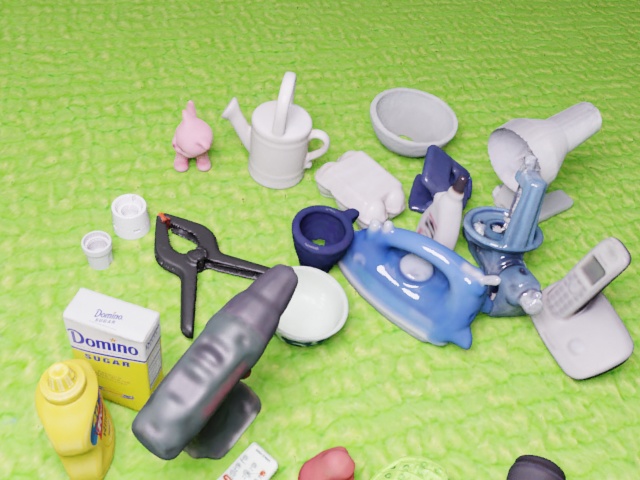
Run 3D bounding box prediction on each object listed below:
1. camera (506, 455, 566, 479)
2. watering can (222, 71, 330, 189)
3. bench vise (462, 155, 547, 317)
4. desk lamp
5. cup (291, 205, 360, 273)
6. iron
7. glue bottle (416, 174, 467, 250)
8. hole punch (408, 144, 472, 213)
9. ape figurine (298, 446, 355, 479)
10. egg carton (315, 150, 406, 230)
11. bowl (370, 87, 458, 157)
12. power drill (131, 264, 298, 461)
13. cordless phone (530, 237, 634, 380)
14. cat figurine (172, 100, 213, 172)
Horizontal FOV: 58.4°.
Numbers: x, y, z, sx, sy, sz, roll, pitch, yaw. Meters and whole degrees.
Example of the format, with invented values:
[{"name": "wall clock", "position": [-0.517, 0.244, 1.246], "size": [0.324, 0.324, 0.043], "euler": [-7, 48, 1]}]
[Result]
[{"name": "camera", "position": [0.255, 0.323, 0.646], "size": [0.143, 0.101, 0.137], "euler": [26, 51, 10]}, {"name": "watering can", "position": [-0.071, -0.184, 0.935], "size": [0.173, 0.194, 0.100], "euler": [-4, 52, -14]}, {"name": "bench vise", "position": [0.297, -0.001, 0.842], "size": [0.122, 0.220, 0.207], "euler": [-16, 56, -22]}, {"name": "desk lamp", "position": [0.368, -0.128, 0.964], "size": [0.204, 0.213, 0.117], "euler": [-22, 58, -26]}, {"name": "cup", "position": [0.008, 0.003, 0.863], "size": [0.118, 0.095, 0.091], "euler": [-31, 63, -31]}, {"name": "iron", "position": [0.132, 0.038, 0.828], "size": [0.258, 0.141, 0.119], "euler": [31, 52, 14]}, {"name": "glue bottle", "position": [0.192, -0.038, 0.881], "size": [0.037, 0.173, 0.078], "euler": [-9, 53, -18]}, {"name": "hole punch", "position": [0.215, -0.099, 0.990], "size": [0.101, 0.091, 0.109], "euler": [17, 50, 3]}, {"name": "ape figurine", "position": [0.015, 0.268, 0.649], "size": [0.076, 0.092, 0.078], "euler": [23, 51, 8]}, {"name": "egg carton", "position": [0.069, -0.084, 0.963], "size": [0.107, 0.069, 0.150], "euler": [-33, 64, -31]}, {"name": "bowl", "position": [0.170, -0.210, 1.082], "size": [0.167, 0.075, 0.167], "euler": [6, 50, -7]}, {"name": "power drill", "position": [-0.108, 0.154, 0.642], "size": [0.075, 0.208, 0.230], "euler": [30, 52, 14]}, {"name": "cordless phone", "position": [0.387, 0.097, 0.802], "size": [0.094, 0.185, 0.147], "euler": [-11, 54, -19]}, {"name": "cat figurine", "position": [-0.211, -0.177, 0.951], "size": [0.067, 0.118, 0.127], "euler": [-2, 52, -12]}]
